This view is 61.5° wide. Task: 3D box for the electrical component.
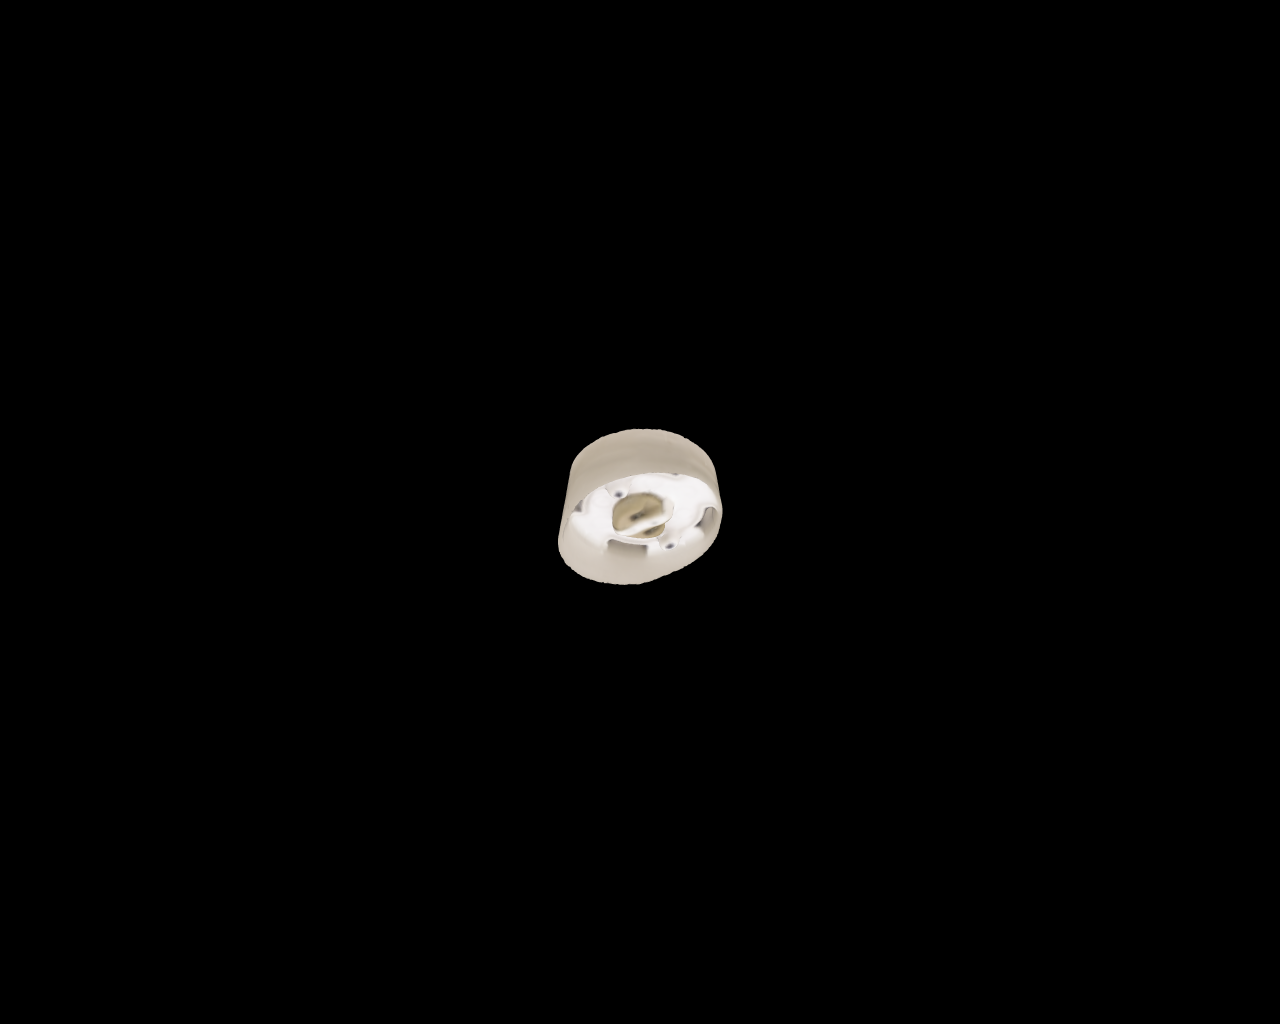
[{"bbox_3d":[0.001,-0.003,0.650,0.099,0.064,0.099,0,-37,0],"label":"electrical component"}]
